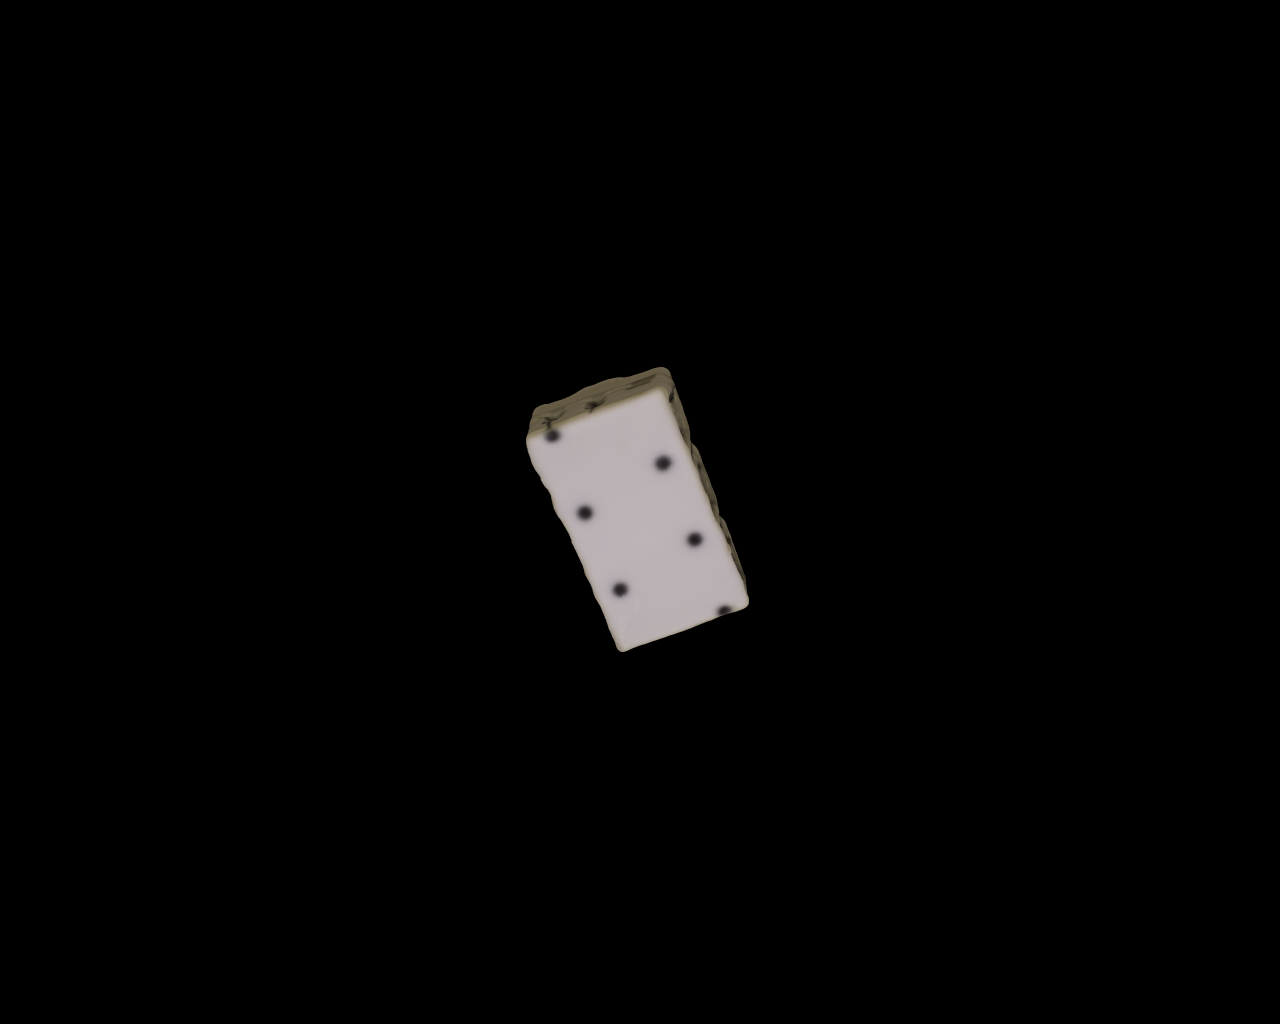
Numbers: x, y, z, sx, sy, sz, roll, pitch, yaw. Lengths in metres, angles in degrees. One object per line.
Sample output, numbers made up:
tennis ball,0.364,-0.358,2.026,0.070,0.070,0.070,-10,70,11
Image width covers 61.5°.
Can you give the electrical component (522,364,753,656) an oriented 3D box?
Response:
electrical component,0.001,-0.003,0.650,0.089,0.150,0.062,-19,20,7
